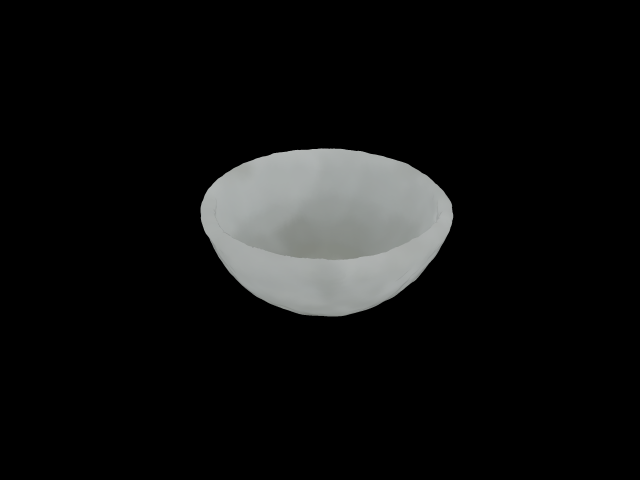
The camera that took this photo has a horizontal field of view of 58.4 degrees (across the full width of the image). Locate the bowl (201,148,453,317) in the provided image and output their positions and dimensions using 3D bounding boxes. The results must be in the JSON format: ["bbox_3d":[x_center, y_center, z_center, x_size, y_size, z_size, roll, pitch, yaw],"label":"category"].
[{"bbox_3d":[0.004,0.001,0.400,0.167,0.075,0.167,0,33,0],"label":"bowl"}]
